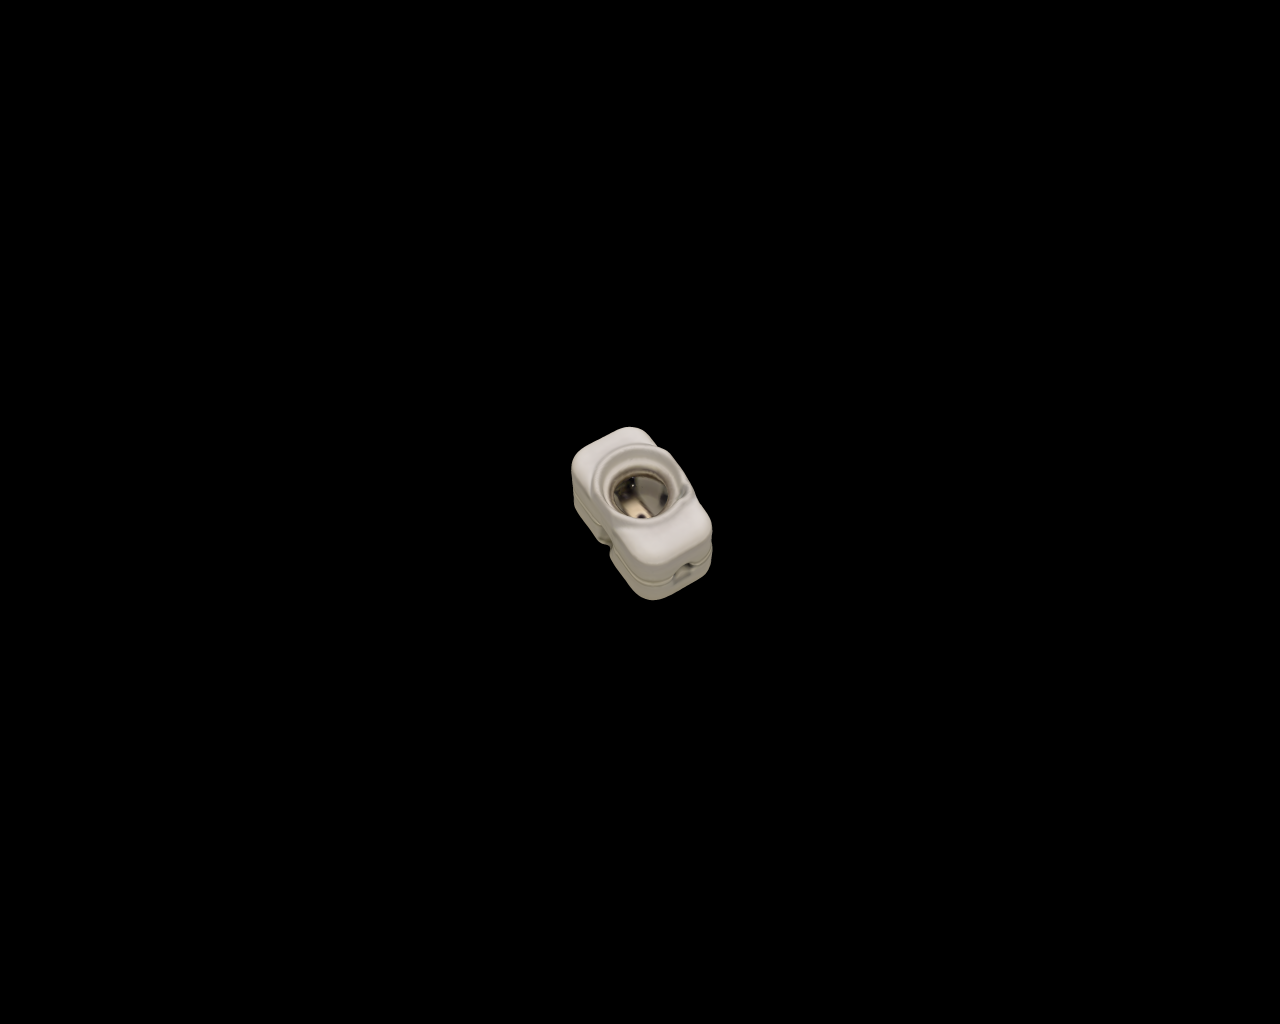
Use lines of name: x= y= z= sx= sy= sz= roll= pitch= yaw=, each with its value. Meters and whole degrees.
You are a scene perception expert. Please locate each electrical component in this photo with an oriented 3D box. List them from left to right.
electrical component: x=0.001 y=-0.003 z=0.650 sx=0.054 sy=0.095 sz=0.059 roll=-28 pitch=-28 yaw=-16
